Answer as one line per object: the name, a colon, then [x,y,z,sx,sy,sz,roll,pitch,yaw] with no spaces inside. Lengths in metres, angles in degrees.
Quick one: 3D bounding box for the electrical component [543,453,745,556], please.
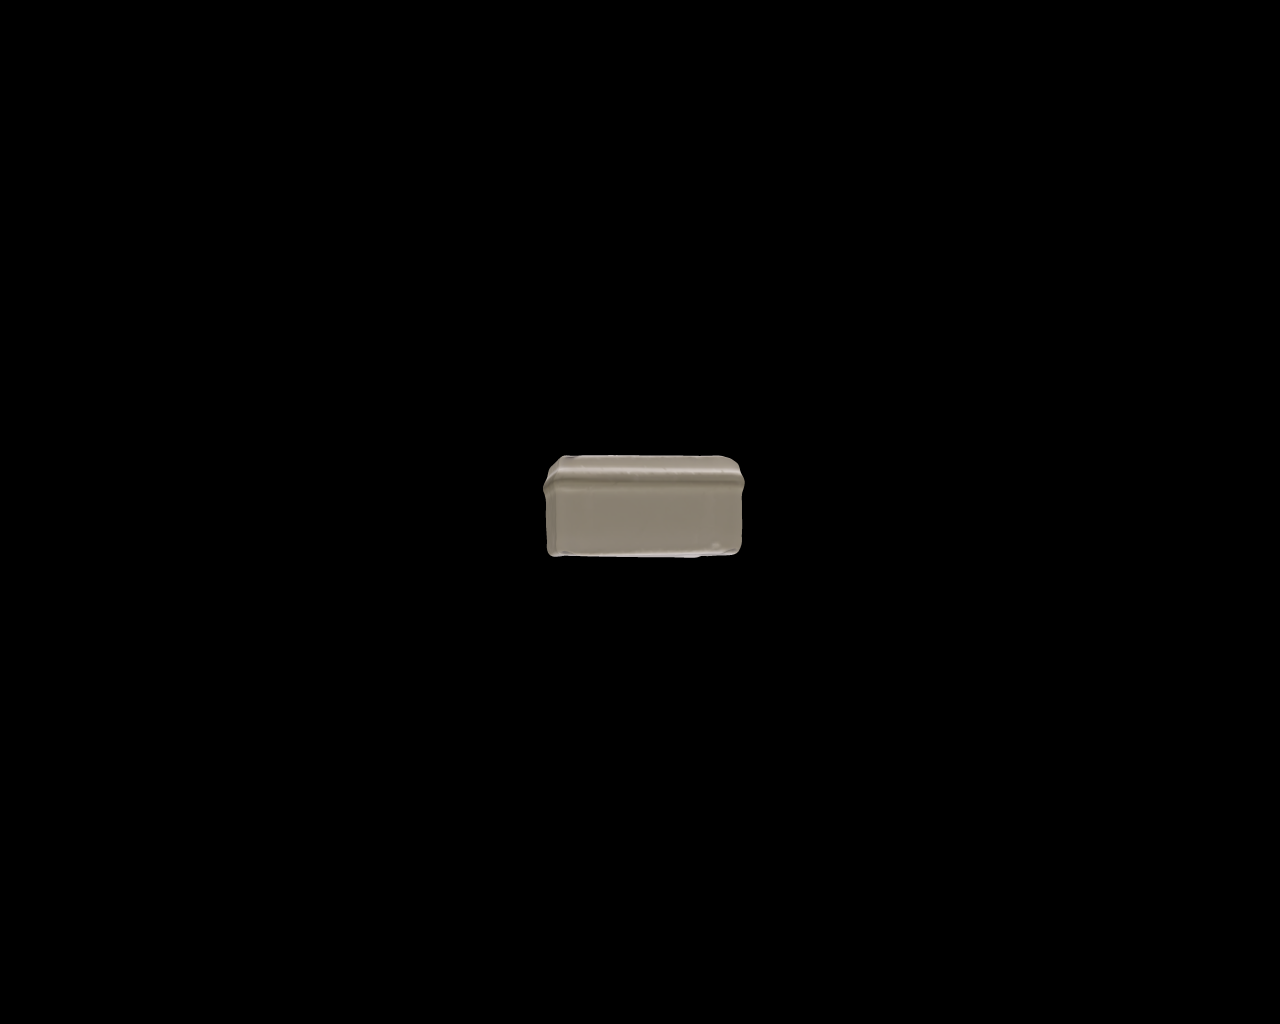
electrical component: [0.001,-0.003,0.650,0.113,0.057,0.078,1,-4,-11]
